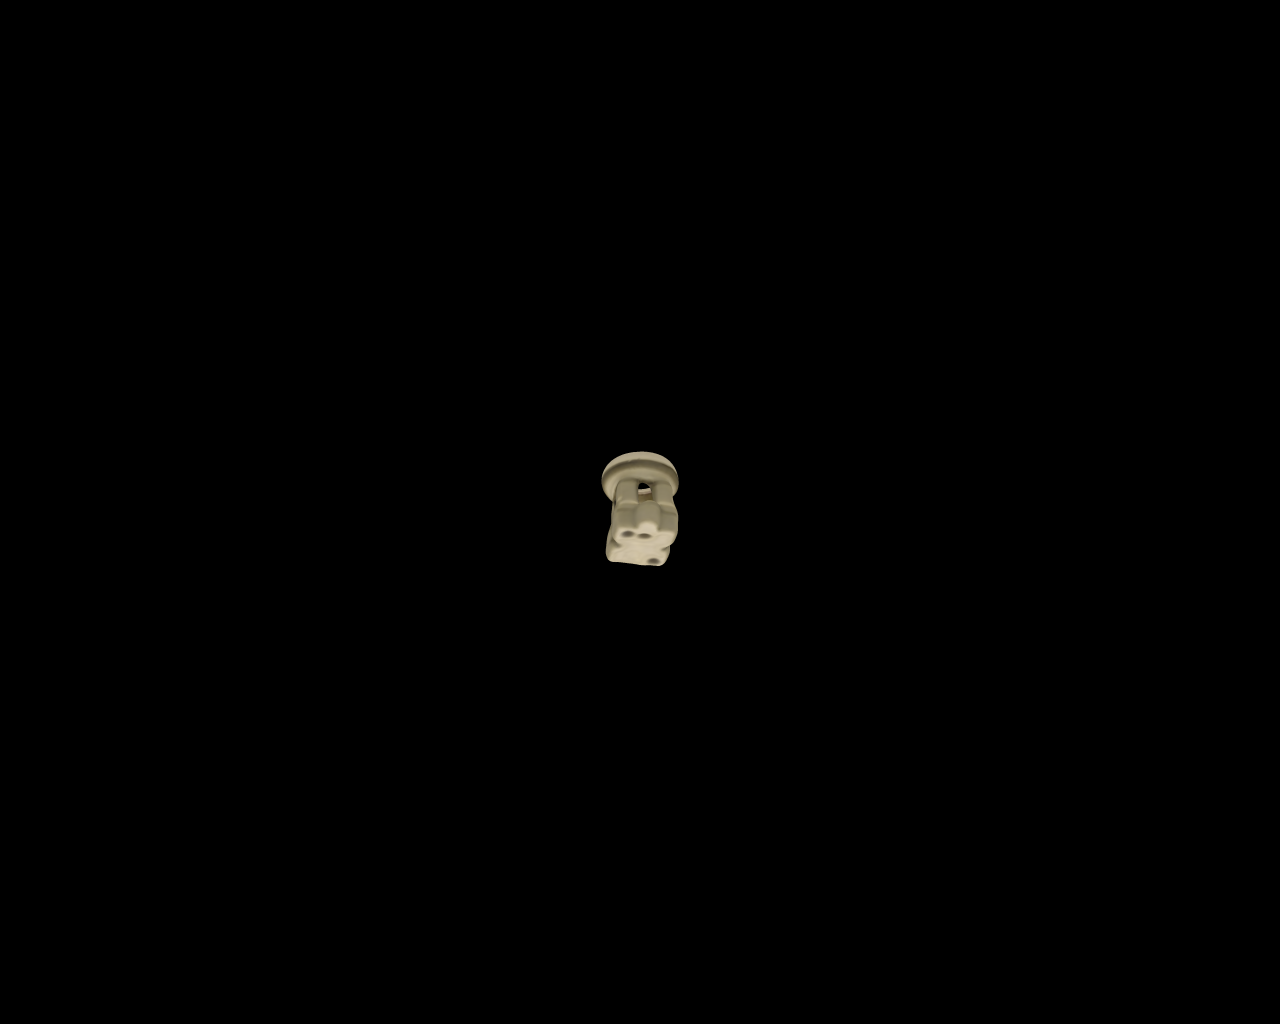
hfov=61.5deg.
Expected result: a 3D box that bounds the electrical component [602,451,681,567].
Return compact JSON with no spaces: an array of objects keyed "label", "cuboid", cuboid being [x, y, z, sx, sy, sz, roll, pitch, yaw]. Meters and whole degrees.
[{"label":"electrical component","cuboid":[0.001,-0.003,0.650,0.048,0.055,0.066,6,-32,-9]}]
